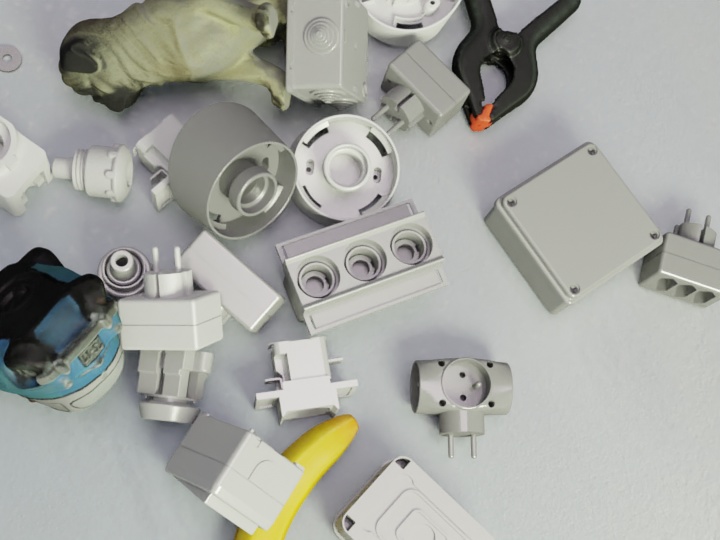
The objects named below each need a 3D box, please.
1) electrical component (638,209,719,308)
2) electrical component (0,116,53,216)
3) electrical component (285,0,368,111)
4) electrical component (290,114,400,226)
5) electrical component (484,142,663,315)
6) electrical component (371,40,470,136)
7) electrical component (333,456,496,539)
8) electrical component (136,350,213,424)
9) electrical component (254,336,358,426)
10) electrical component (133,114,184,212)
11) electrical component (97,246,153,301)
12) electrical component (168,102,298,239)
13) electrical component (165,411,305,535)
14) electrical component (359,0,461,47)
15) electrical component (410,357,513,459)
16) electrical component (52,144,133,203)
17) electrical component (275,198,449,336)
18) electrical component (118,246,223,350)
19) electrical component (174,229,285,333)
[{"bbox_3d":[0.290,-0.017,0.942,0.066,0.047,0.076,18,72,-3],"label":"electrical component"},{"bbox_3d":[-0.301,-0.094,0.869,0.089,0.055,0.050,35,72,2],"label":"electrical component"},{"bbox_3d":[-0.026,-0.187,0.906,0.048,0.100,0.099,1,90,14],"label":"electrical component"},{"bbox_3d":[-0.014,-0.085,0.919,0.099,0.064,0.099,0,88,-7],"label":"electrical component"},{"bbox_3d":[0.183,-0.036,0.926,0.109,0.056,0.108,-32,81,-16],"label":"electrical component"},{"bbox_3d":[0.044,-0.148,0.941,0.077,0.047,0.065,-42,84,-17],"label":"electrical component"},{"bbox_3d":[0.043,0.208,0.834,0.113,0.057,0.078,43,73,5],"label":"electrical component"},{"bbox_3d":[-0.147,0.090,0.841,0.066,0.048,0.055,2,80,29],"label":"electrical component"},{"bbox_3d":[-0.046,0.088,0.864,0.081,0.042,0.063,-7,72,-11],"label":"electrical component"},{"bbox_3d":[-0.151,-0.092,0.899,0.064,0.042,0.081,43,72,8],"label":"electrical component"},{"bbox_3d":[-0.188,0.001,0.856,0.048,0.062,0.048,2,73,-8],"label":"electrical component"},{"bbox_3d":[-0.101,-0.077,0.867,0.099,0.099,0.064,-39,56,-17],"label":"electrical component"},{"bbox_3d":[-0.101,0.153,0.813,0.062,0.096,0.061,43,69,-30],"label":"electrical component"},{"bbox_3d":[0.042,-0.253,0.963,0.099,0.064,0.099,2,74,-8],"label":"electrical component"},{"bbox_3d":[0.083,0.113,0.874,0.077,0.044,0.079,2,74,-8],"label":"electrical component"},{"bbox_3d":[-0.220,-0.082,0.885,0.062,0.048,0.048,5,73,0],"label":"electrical component"},{"bbox_3d":[0.000,0.000,0.884,0.121,0.063,0.078,-20,78,-14],"label":"electrical component"},{"bbox_3d":[-0.146,0.020,0.825,0.066,0.047,0.076,-1,97,18],"label":"electrical component"},{"bbox_3d":[-0.117,0.024,0.869,0.083,0.047,0.075,41,86,4],"label":"electrical component"}]
